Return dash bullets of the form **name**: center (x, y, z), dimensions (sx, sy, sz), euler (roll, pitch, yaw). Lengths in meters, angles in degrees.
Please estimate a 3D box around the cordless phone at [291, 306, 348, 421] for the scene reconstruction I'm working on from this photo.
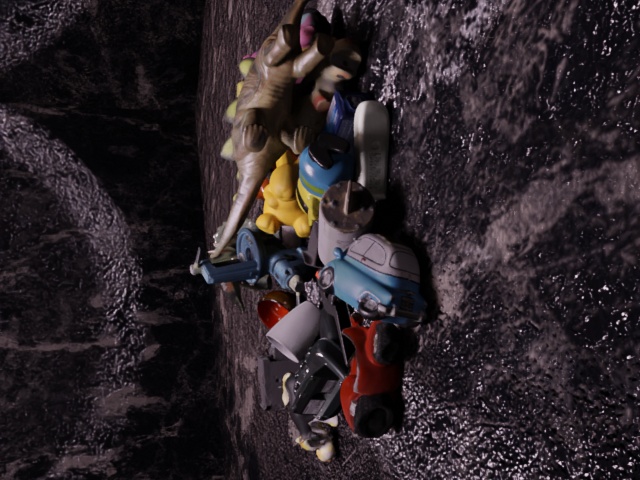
- **cordless phone**: center (0.001, 0.212, 0.969), dimensions (0.184, 0.089, 0.146), euler (-97, 26, -50)

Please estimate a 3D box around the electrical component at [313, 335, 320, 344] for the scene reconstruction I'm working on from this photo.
- **electrical component**: center (-0.021, 0.197, 1.122), dimensions (0.094, 0.021, 0.063), euler (126, 139, -61)

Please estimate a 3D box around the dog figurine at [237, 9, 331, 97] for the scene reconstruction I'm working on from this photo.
- **dog figurine**: center (-0.051, -0.302, 0.961), dimensions (0.219, 0.108, 0.191), euler (-9, 71, 52)

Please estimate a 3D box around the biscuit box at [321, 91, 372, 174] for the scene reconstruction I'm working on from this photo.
- **biscuit box**: center (0.031, -0.145, 0.871), dimensions (0.202, 0.063, 0.059), euler (114, 151, -52)

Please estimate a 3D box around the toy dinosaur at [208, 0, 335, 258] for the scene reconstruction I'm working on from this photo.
- **toy dinosaur**: center (-0.089, -0.178, 0.845), dimensions (0.199, 0.105, 0.471), euler (29, 99, 63)

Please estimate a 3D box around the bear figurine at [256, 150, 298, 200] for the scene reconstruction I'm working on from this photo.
- **bear figurine**: center (-0.126, -0.151, 1.270), dimensions (0.195, 0.120, 0.132), euler (104, 153, -44)

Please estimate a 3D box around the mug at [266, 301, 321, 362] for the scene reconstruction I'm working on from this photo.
- **mug**: center (-0.031, 0.178, 1.043), dimensions (0.107, 0.109, 0.081), euler (-51, 0, -18)

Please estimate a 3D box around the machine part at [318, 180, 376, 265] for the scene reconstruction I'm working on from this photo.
- **machine part**: center (0.036, -0.014, 0.781), dimensions (0.243, 0.079, 0.079), euler (94, 168, -69)

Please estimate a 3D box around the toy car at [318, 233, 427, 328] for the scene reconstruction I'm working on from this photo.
- **toy car**: center (0.075, 0.043, 0.696), dimensions (0.162, 0.109, 0.103), euler (27, 100, 60)

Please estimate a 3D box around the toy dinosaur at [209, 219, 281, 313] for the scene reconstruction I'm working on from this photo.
- **toy dinosaur**: center (-0.203, 0.049, 1.311), dimensions (0.405, 0.192, 0.131), euler (-61, -33, -65)

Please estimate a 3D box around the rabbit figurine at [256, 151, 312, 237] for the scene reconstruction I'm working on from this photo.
- **rabbit figurine**: center (-0.053, -0.097, 1.052), dimensions (0.173, 0.122, 0.162), euler (80, -155, -73)

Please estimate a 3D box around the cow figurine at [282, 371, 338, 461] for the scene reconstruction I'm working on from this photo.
- **cow figurine**: center (-0.020, 0.330, 1.009), dimensions (0.068, 0.098, 0.167), euler (140, 128, -60)

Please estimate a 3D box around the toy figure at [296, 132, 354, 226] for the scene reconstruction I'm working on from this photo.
- **toy figure**: center (0.006, -0.094, 0.796), dimensions (0.180, 0.082, 0.089), euler (90, 161, -64)

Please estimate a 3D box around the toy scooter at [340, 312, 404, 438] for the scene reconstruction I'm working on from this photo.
- **toy scooter**: center (0.066, 0.178, 0.769), dimensions (0.135, 0.075, 0.183), euler (-130, 45, -62)

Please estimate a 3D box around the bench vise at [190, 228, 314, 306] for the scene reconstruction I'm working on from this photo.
- **bench vise**: center (-0.139, 0.055, 1.103), dimensions (0.224, 0.240, 0.128), euler (54, 141, 40)

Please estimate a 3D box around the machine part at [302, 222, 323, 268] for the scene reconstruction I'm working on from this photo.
- **machine part**: center (-0.002, -0.003, 1.027), dimensions (0.138, 0.039, 0.084), euler (108, 153, -44)

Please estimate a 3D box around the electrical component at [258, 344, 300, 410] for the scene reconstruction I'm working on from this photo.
- **electrical component**: center (-0.073, 0.285, 1.140), dimensions (0.058, 0.115, 0.134), euler (173, 93, -70)

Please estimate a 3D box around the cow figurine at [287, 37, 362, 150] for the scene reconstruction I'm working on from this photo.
- **cow figurine**: center (0.002, -0.245, 0.882), dimensions (0.195, 0.085, 0.127), euler (-46, 49, 39)
